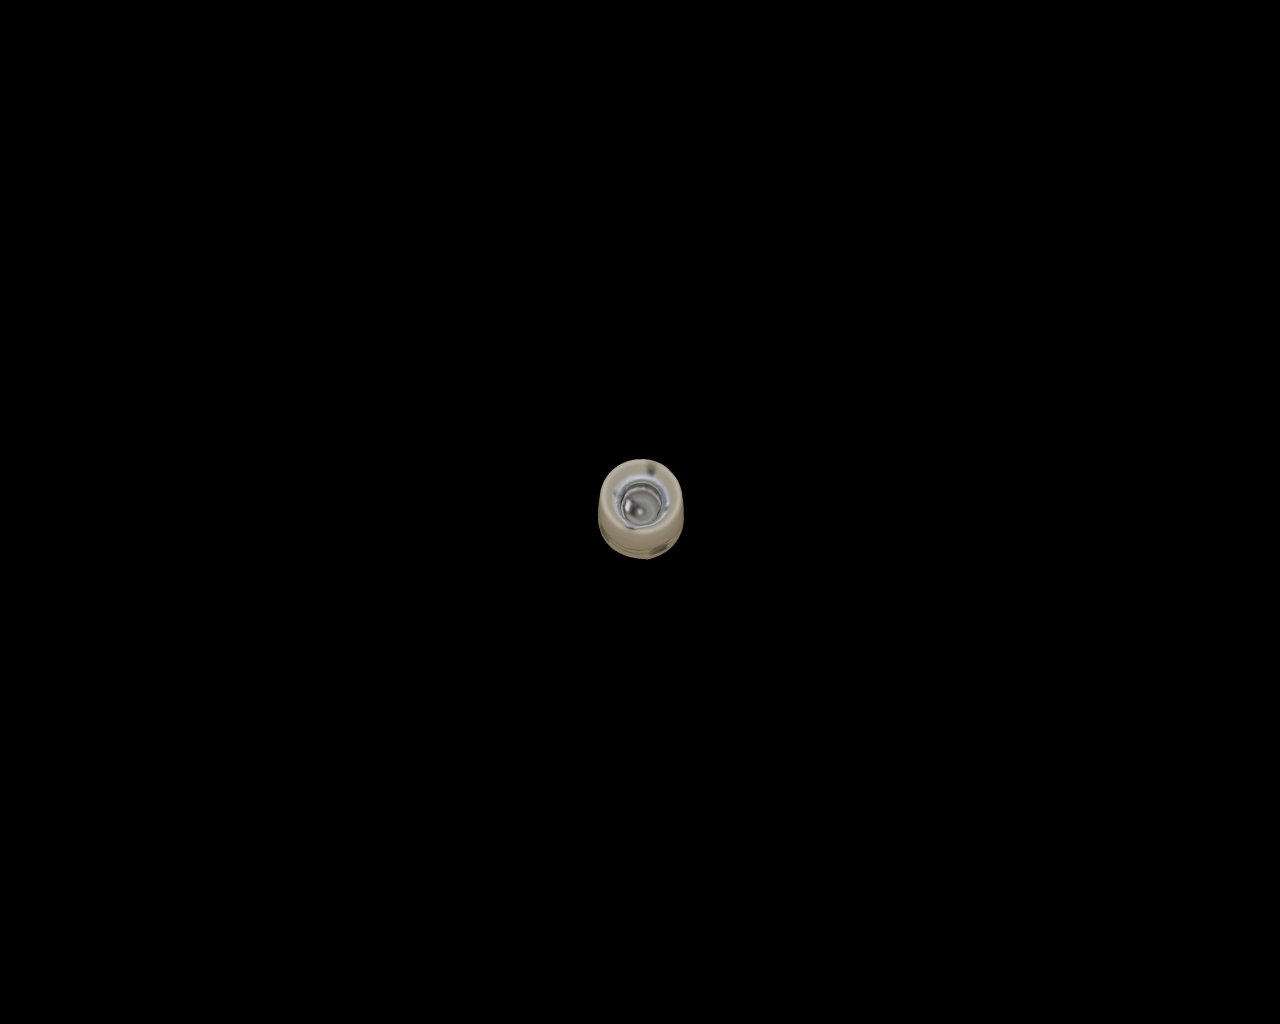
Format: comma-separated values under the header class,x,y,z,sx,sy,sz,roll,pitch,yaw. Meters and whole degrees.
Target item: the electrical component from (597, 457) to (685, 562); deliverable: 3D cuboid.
class,x,y,z,sx,sy,sz,roll,pitch,yaw
electrical component,0.001,-0.003,0.650,0.055,0.055,0.047,0,-18,0
